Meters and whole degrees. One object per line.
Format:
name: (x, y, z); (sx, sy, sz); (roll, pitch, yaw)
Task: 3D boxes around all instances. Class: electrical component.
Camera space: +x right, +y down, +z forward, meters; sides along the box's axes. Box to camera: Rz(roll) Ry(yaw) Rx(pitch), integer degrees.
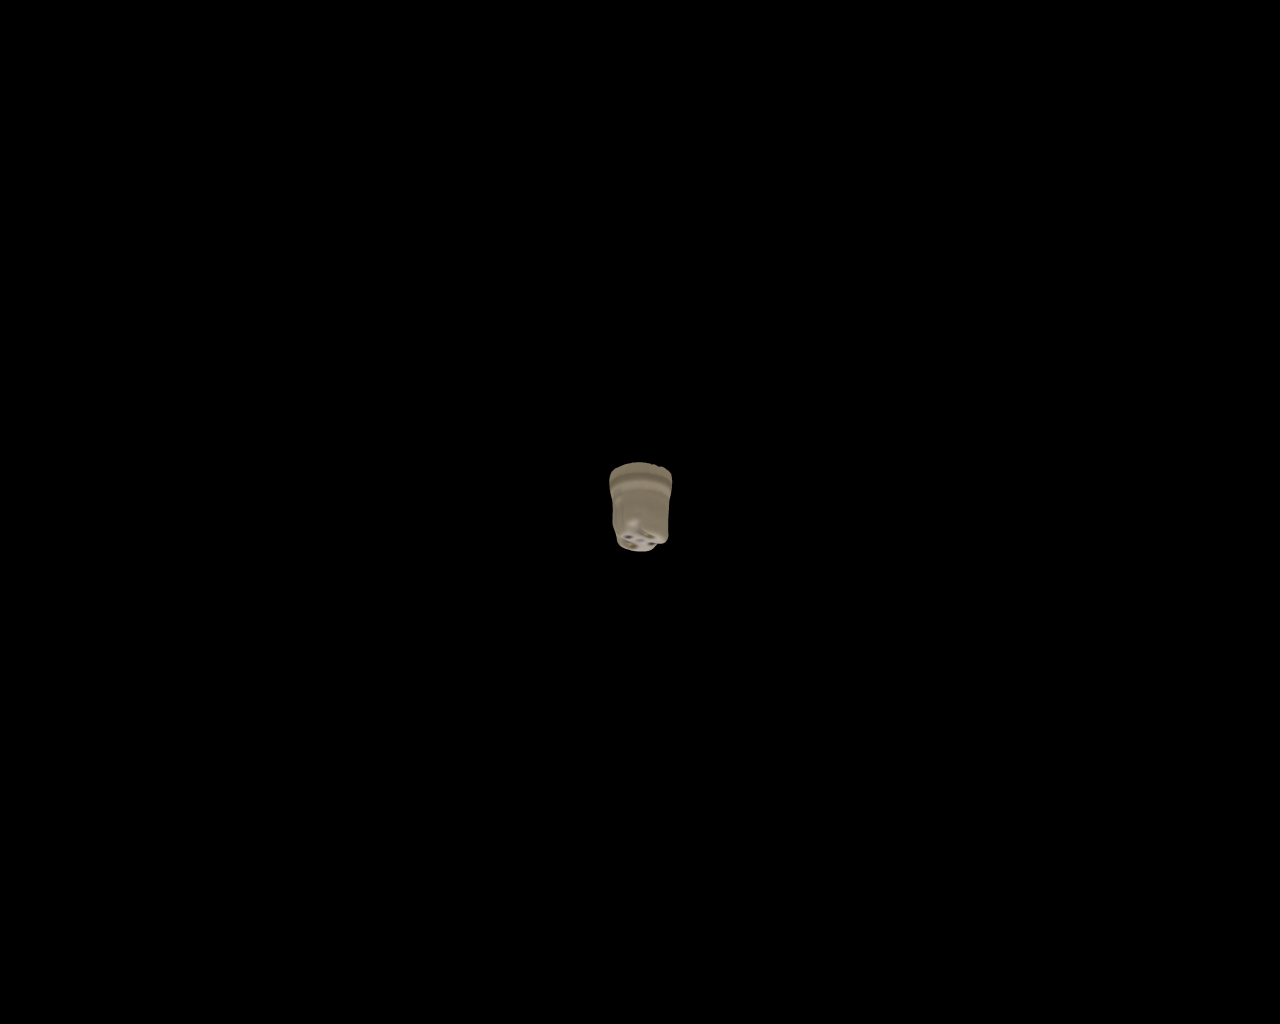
electrical component: (0.001, -0.003, 0.650); (0.040, 0.046, 0.040); (0, -24, 0)
